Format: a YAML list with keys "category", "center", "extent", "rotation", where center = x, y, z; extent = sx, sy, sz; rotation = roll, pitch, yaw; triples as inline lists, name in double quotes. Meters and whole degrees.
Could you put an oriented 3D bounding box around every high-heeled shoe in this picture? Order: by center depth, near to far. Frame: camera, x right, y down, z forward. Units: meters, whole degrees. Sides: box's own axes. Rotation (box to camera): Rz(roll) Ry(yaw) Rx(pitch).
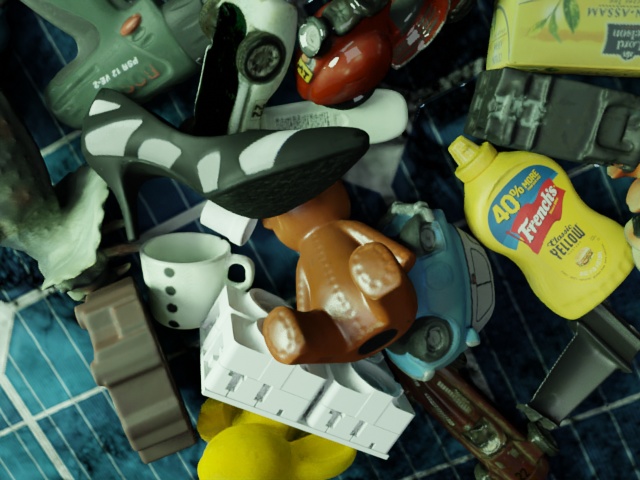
- category: "high-heeled shoe"
  center: [-0.085, -0.087, 0.421]
  extent: [0.249, 0.086, 0.145]
  rotation: [-16, 76, 21]

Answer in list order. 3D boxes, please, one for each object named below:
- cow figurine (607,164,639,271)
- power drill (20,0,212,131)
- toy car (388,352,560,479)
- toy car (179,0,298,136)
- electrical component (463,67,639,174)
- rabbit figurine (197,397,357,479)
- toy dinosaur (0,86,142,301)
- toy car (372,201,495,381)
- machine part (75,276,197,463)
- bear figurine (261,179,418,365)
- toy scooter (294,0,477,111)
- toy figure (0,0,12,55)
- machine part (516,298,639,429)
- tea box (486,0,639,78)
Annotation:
- category: "cow figurine"
  center: [0.297, -0.048, 0.405]
  extent: [0.127, 0.085, 0.194]
  rotation: [8, 130, 1]
- category: "power drill"
  center: [-0.188, -0.219, 0.463]
  extent: [0.232, 0.086, 0.207]
  rotation: [-35, 123, 18]
- category: "toy car"
  center: [0.155, 0.183, 0.552]
  extent: [0.202, 0.053, 0.089]
  rotation: [44, 108, -6]
- category: "toy car"
  center: [-0.076, -0.123, 0.469]
  extent: [0.074, 0.056, 0.201]
  rotation: [48, 135, 26]
- category: "electrical component"
  center: [0.182, -0.099, 0.435]
  extent: [0.115, 0.134, 0.058]
  rotation: [16, 106, 4]
- category: "rabbit figurine"
  center: [-0.055, 0.196, 0.517]
  extent: [0.162, 0.173, 0.122]
  rotation: [34, 101, 2]
- category: "toy dinosaur"
  center: [-0.317, -0.084, 0.459]
  extent: [0.192, 0.131, 0.404]
  rotation: [-36, 111, -12]
- category: "toy car"
  center: [0.109, 0.042, 0.505]
  extent: [0.103, 0.109, 0.161]
  rotation: [-3, 93, -18]
- category: "machine part"
  center: [-0.174, 0.121, 0.514]
  extent: [0.056, 0.179, 0.179]
  rotation: [-22, 102, -17]
- category: "bear figurine"
  center: [0.000, 0.000, 0.454]
  extent: [0.120, 0.131, 0.196]
  rotation: [-34, 62, 14]
- category: "toy scooter"
  center: [0.050, -0.183, 0.420]
  extent: [0.184, 0.135, 0.075]
  rotation: [-35, 78, 5]
- category: "toy figure"
  center: [-0.353, -0.171, 0.509]
  extent: [0.089, 0.082, 0.180]
  rotation: [42, 102, -5]
- category: "machine part"
  center: [0.252, 0.125, 0.522]
  extent: [0.139, 0.039, 0.084]
  rotation: [-45, 100, -4]
- category: "tea box"
  center: [0.231, -0.168, 0.433]
  extent: [0.170, 0.098, 0.068]
  rotation: [4, 104, 7]
